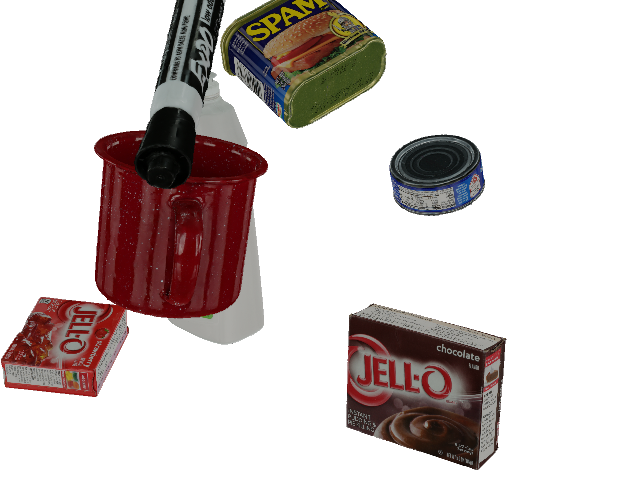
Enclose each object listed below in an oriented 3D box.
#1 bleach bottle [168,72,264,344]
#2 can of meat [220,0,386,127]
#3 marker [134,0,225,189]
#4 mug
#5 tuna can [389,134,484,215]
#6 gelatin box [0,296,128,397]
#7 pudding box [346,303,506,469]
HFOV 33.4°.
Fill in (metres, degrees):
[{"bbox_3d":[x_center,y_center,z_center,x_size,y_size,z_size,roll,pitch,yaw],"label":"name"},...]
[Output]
[{"bbox_3d":[-0.106,-0.033,0.998,0.067,0.251,0.103,-23,30,-40],"label":"bleach bottle"},{"bbox_3d":[-0.012,-0.143,0.826,0.102,0.084,0.057,-33,-30,-20],"label":"can of meat"},{"bbox_3d":[-0.049,-0.061,0.384,0.020,0.020,0.121,0,44,3],"label":"marker"},{"bbox_3d":[-0.077,-0.005,0.574,0.093,0.081,0.117,3,20,-17],"label":"mug"},{"bbox_3d":[0.107,-0.062,0.983,0.086,0.034,0.086,-9,37,7],"label":"tuna can"},{"bbox_3d":[-0.197,0.081,0.831,0.073,0.030,0.089,6,32,6],"label":"gelatin box"},{"bbox_3d":[0.073,0.102,0.761,0.114,0.090,0.039,11,21,31],"label":"pudding box"}]
